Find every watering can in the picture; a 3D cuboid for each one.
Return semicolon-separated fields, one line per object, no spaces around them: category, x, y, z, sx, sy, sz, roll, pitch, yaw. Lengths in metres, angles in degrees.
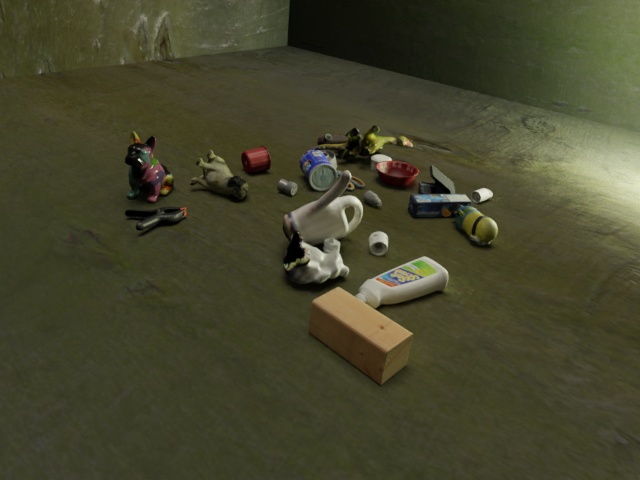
watering can;0.004;-0.069;1.368;0.224;0.341;0.106;-21;66;-1

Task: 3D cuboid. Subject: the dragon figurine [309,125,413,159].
dragon figurine;0.172;-0.380;2.110;0.409;0.122;0.243;-1;1;28

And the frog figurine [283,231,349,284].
frog figurine;-0.012;0.065;1.322;0.158;0.122;0.139;31;3;-35
